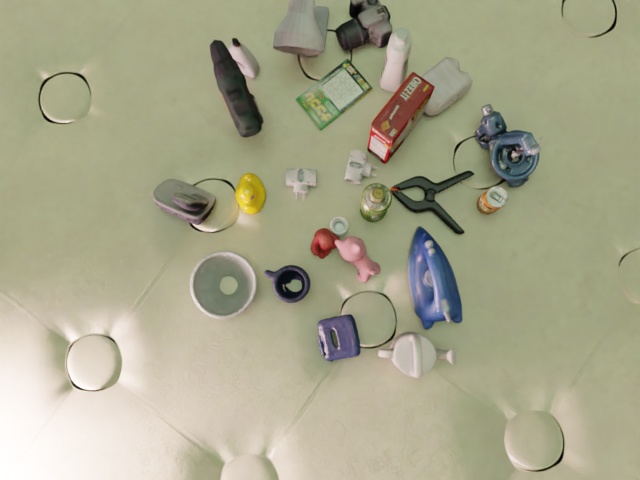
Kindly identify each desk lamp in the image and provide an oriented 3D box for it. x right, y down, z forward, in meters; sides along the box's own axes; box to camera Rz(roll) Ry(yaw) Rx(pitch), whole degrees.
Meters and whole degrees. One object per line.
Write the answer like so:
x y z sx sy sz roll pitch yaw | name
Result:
-0.044 -0.536 1.424 0.118 0.213 0.203 6 84 3 | desk lamp

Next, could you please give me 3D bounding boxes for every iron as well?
0.274 0.083 1.383 0.118 0.141 0.258 -13 84 1 | iron

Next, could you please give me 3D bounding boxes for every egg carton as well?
0.310 -0.393 1.469 0.150 0.069 0.107 -40 84 -2 | egg carton

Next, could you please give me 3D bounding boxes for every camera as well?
0.105 -0.564 1.479 0.137 0.101 0.143 -25 83 -1 | camera

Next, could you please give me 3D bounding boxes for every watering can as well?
0.228 0.267 1.338 0.173 0.194 0.101 -21 83 0 | watering can

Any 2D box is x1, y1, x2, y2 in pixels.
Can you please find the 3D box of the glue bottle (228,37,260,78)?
-0.200 -0.468 1.442 0.078 0.173 0.037 26 85 5 | glue bottle

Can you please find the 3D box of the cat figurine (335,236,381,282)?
0.094 0.040 1.405 0.067 0.118 0.128 -39 84 -2 | cat figurine

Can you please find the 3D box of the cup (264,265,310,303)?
-0.079 0.105 1.416 0.117 0.095 0.092 23 85 4 | cup

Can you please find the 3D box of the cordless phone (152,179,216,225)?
-0.345 -0.106 1.402 0.147 0.185 0.094 20 85 4 | cordless phone

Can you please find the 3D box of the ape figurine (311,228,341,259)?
0.013 0.005 1.425 0.078 0.092 0.076 -5 84 2 | ape figurine

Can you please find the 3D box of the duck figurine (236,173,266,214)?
-0.180 -0.123 1.448 0.077 0.086 0.104 -5 84 2 | duck figurine

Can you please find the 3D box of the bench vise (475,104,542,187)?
0.445 -0.232 1.371 0.207 0.220 0.121 44 87 6 | bench vise

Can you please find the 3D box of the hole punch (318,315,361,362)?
0.046 0.241 1.399 0.101 0.091 0.109 -14 83 1 | hole punch

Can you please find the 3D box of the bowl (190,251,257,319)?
-0.234 0.111 1.431 0.167 0.075 0.167 0 84 2 | bowl

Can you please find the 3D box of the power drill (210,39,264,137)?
-0.202 -0.351 1.412 0.075 0.208 0.229 -23 83 0 | power drill
